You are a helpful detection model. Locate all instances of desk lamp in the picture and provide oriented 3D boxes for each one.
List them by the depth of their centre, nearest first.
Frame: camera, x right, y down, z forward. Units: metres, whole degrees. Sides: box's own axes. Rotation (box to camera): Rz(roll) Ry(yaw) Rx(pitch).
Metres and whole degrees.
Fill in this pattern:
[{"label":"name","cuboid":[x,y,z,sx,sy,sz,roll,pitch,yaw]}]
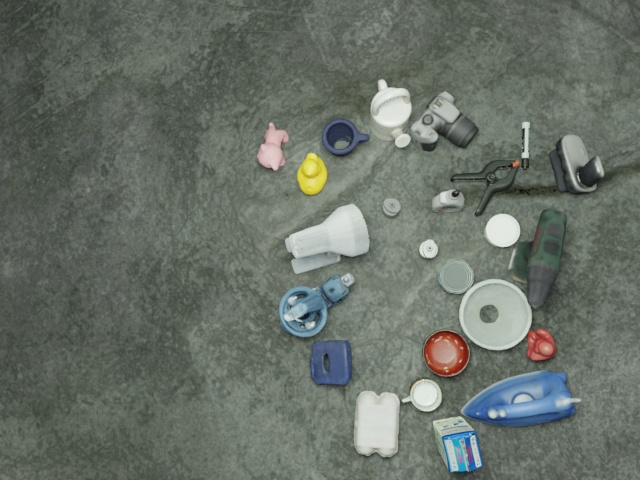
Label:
[{"label":"desk lamp","cuboid":[0.012,0.005,1.357,0.203,0.213,0.118,-19,81,2]}]

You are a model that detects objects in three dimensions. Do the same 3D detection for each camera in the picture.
[{"label":"camera","cuboid":[0.315,-0.282,1.426,0.136,0.101,0.143,39,87,8]}]

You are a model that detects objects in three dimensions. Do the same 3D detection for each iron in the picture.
[{"label":"iron","cuboid":[0.459,0.380,1.310,0.258,0.141,0.118,-14,82,3]}]

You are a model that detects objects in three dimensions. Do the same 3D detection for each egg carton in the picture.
[{"label":"egg carton","cuboid":[0.135,0.438,1.365,0.107,0.069,0.150,2,83,5]}]

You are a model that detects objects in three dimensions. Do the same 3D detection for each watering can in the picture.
[{"label":"watering can","cuboid":[0.177,-0.312,1.394,0.101,0.194,0.173,-40,81,-1]}]

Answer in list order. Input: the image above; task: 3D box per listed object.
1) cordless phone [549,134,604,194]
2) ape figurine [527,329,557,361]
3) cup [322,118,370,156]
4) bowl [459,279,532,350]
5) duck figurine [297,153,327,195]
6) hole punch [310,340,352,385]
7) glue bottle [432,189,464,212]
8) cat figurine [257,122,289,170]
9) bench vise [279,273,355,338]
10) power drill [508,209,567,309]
[{"label":"cordless phone","cuboid":[0.620,-0.189,1.348,0.094,0.185,0.147,-17,82,3]},{"label":"ape figurine","cuboid":[0.523,0.252,1.347,0.076,0.092,0.078,41,88,8]},{"label":"cup","cuboid":[0.066,-0.249,1.445,0.117,0.095,0.092,1,83,5]},{"label":"bowl","cuboid":[0.414,0.179,1.373,0.167,0.075,0.167,-1,83,4]},{"label":"duck figurine","cuboid":[-0.022,-0.170,1.446,0.077,0.086,0.104,5,83,5]},{"label":"hole punch","cuboid":[0.026,0.297,1.380,0.101,0.091,0.109,-4,82,4]},{"label":"glue bottle","cuboid":[0.312,-0.098,1.367,0.078,0.173,0.037,-4,82,4]},{"label":"cat figurine","cuboid":[-0.123,-0.233,1.446,0.067,0.118,0.128,4,83,5]},{"label":"bench vise","cuboid":[-0.020,0.138,1.339,0.121,0.220,0.207,36,87,8]},{"label":"power drill","cuboid":[0.498,0.049,1.316,0.075,0.208,0.230,16,84,7]}]
